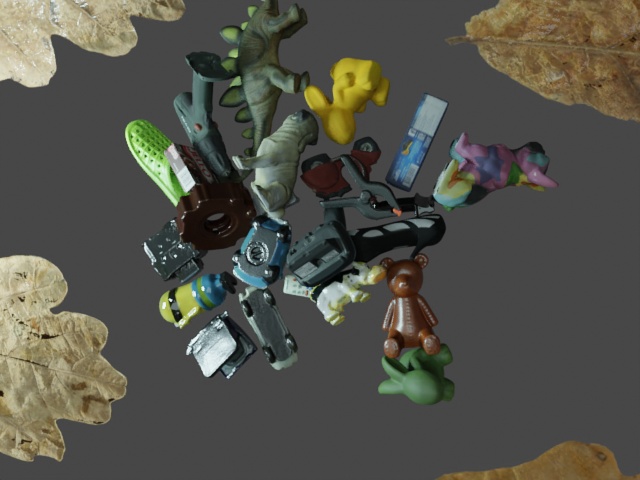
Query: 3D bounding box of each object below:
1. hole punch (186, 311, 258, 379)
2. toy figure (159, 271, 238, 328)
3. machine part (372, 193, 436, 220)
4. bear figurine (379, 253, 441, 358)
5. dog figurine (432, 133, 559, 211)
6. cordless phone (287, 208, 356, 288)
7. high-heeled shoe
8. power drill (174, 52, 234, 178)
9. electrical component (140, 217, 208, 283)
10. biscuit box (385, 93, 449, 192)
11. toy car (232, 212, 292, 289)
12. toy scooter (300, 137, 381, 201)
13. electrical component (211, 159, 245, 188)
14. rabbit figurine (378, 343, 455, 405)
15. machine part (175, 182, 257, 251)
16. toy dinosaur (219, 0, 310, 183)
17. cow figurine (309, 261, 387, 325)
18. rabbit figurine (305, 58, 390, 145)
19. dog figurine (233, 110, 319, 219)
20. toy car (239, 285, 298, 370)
[{"bbox_3d":[-0.220,0.245,1.228,0.142,0.092,0.116,-47,56,11],"label":"hole punch"},{"bbox_3d":[-0.280,0.128,1.225,0.180,0.082,0.089,-31,91,11],"label":"toy figure"},{"bbox_3d":[0.178,-0.072,1.150,0.139,0.084,0.039,-4,120,20],"label":"machine part"},{"bbox_3d":[0.186,0.132,1.128,0.120,0.132,0.195,-4,98,9],"label":"bear figurine"},{"bbox_3d":[0.361,-0.125,1.096,0.219,0.108,0.191,22,88,5],"label":"dog figurine"},{"bbox_3d":[-0.003,-0.003,1.143,0.146,0.184,0.088,-35,122,24],"label":"cordless phone"},{"bbox_3d":[0.142,-0.020,1.168,0.249,0.145,0.086,11,137,31],"label":"high-heeled shoe"},{"bbox_3d":[-0.235,-0.274,1.140,0.086,0.207,0.232,-20,56,-27],"label":"power drill"},{"bbox_3d":[-0.330,0.030,1.241,0.115,0.058,0.134,-39,86,11],"label":"electrical component"},{"bbox_3d":[0.205,-0.203,1.141,0.059,0.063,0.202,25,97,7],"label":"biscuit box"},{"bbox_3d":[-0.115,0.024,1.182,0.109,0.103,0.161,22,91,17],"label":"toy car"},{"bbox_3d":[0.055,-0.134,1.165,0.184,0.075,0.135,-19,92,5],"label":"toy scooter"},{"bbox_3d":[-0.217,-0.124,1.225,0.078,0.045,0.102,-29,90,-19],"label":"electrical component"},{"bbox_3d":[0.204,0.279,1.107,0.159,0.170,0.121,6,93,8],"label":"rabbit figurine"},{"bbox_3d":[-0.225,-0.047,1.162,0.179,0.179,0.056,-31,53,9],"label":"machine part"},{"bbox_3d":[-0.126,-0.356,1.173,0.199,0.105,0.471,3,91,18],"label":"toy dinosaur"},{"bbox_3d":[0.060,0.095,1.148,0.167,0.068,0.098,-42,63,6],"label":"cow figurine"},{"bbox_3d":[0.049,-0.289,1.130,0.163,0.122,0.173,17,91,16],"label":"rabbit figurine"},{"bbox_3d":[-0.063,-0.159,1.121,0.190,0.121,0.172,-31,115,-8],"label":"dog figurine"},{"bbox_3d":[-0.115,0.193,1.209,0.073,0.056,0.201,-26,87,-12],"label":"toy car"}]
